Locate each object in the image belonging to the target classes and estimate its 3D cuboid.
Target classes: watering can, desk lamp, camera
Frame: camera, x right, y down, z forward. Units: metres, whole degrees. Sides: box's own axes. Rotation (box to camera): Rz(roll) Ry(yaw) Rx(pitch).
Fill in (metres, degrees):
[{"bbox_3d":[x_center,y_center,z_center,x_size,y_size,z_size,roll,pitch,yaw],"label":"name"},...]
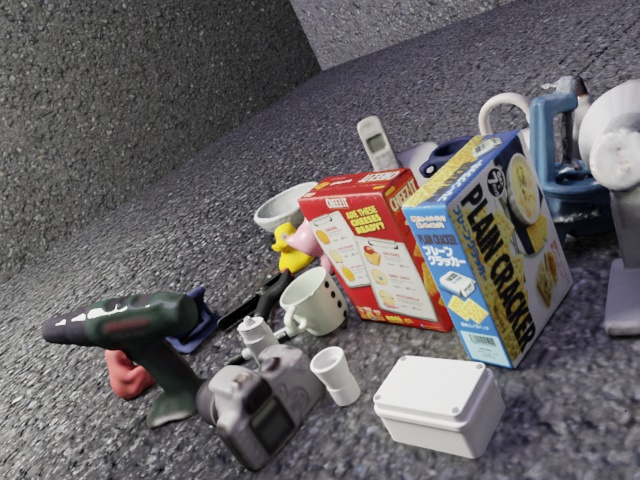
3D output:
[{"bbox_3d":[0.304,-0.135,0.870,0.100,0.194,0.173,-16,25,28],"label":"watering can"},{"bbox_3d":[0.339,-0.044,0.597,0.117,0.214,0.203,-11,27,36],"label":"desk lamp"},{"bbox_3d":[-0.092,0.194,0.728,0.136,0.101,0.143,-2,33,48],"label":"camera"}]

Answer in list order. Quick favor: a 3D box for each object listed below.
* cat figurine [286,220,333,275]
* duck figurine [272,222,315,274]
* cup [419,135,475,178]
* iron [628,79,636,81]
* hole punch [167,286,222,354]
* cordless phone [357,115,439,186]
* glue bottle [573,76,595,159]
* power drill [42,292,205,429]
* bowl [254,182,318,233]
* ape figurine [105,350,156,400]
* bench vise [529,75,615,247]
[{"bbox_3d":[0.009,0.004,1.013,0.127,0.118,0.067,-10,28,38],"label":"cat figurine"},{"bbox_3d":[-0.053,0.005,1.128,0.077,0.086,0.105,-5,31,45],"label":"duck figurine"},{"bbox_3d":[0.247,-0.124,1.050,0.118,0.095,0.091,-29,22,-2],"label":"cup"},{"bbox_3d":[0.559,-0.215,0.819,0.258,0.142,0.118,-27,22,2],"label":"iron"},{"bbox_3d":[-0.250,0.145,1.040,0.100,0.091,0.109,-7,30,42],"label":"hole punch"},{"bbox_3d":[0.163,-0.173,1.135,0.147,0.185,0.094,-26,22,5],"label":"cordless phone"},{"bbox_3d":[0.399,-0.158,0.837,0.037,0.173,0.077,-39,24,-26],"label":"glue bottle"},{"bbox_3d":[-0.262,0.170,0.837,0.229,0.209,0.075,-22,22,15],"label":"power drill"},{"bbox_3d":[-0.061,-0.059,1.298,0.167,0.075,0.167,-24,22,10],"label":"bowl"},{"bbox_3d":[-0.327,0.216,0.970,0.076,0.092,0.077,-33,22,-13],"label":"ape figurine"},{"bbox_3d":[0.291,-0.076,0.718,0.207,0.220,0.121,-33,22,-12],"label":"bench vise"}]
